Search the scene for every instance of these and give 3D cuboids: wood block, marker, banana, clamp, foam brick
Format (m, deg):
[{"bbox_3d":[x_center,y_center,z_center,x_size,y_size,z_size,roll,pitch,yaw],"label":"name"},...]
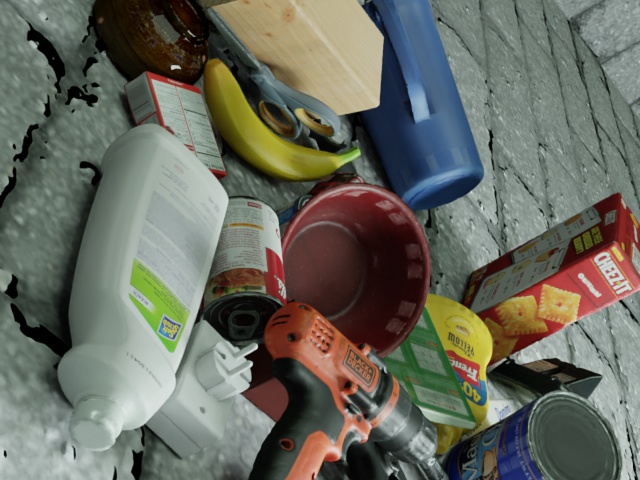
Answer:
[{"bbox_3d":[-0.022,-0.211,1.039,0.205,0.090,0.091,41,48,-52],"label":"wood block"},{"bbox_3d":[0.089,0.189,0.952,0.121,0.020,0.020,59,19,-45],"label":"marker"},{"bbox_3d":[-0.049,-0.100,1.003,0.197,0.069,0.037,27,7,-41],"label":"banana"},{"bbox_3d":[0.039,0.182,0.885,0.120,0.039,0.171,23,40,-53],"label":"clamp"},{"bbox_3d":[-0.025,0.098,0.848,0.053,0.051,0.078,45,29,-30],"label":"foam brick"}]

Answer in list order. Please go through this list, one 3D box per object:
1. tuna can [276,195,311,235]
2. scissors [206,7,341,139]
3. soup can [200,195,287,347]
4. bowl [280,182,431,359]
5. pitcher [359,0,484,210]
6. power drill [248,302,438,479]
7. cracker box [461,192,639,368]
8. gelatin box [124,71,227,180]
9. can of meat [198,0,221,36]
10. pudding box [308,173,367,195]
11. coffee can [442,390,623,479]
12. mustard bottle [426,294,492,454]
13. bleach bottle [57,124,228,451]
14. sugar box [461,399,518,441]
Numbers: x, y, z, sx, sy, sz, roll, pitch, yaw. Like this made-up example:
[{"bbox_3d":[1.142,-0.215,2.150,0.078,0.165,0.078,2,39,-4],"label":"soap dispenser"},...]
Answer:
[{"bbox_3d":[-0.007,0.001,1.004,0.086,0.034,0.086,42,31,-32],"label":"tuna can"},{"bbox_3d":[-0.037,-0.149,1.002,0.201,0.096,0.016,66,42,-63],"label":"scissors"},{"bbox_3d":[-0.062,0.024,0.841,0.068,0.069,0.102,36,34,-39],"label":"soup can"},{"bbox_3d":[0.018,0.029,0.940,0.161,0.055,0.162,-2,94,-31],"label":"bowl"},{"bbox_3d":[0.107,-0.167,1.277,0.148,0.145,0.243,-2,66,-44],"label":"pitcher"},{"bbox_3d":[0.007,0.164,0.767,0.184,0.057,0.187,43,48,-27],"label":"power drill"},{"bbox_3d":[0.268,0.048,1.238,0.072,0.214,0.164,54,26,-9],"label":"cracker box"},{"bbox_3d":[-0.122,-0.091,0.898,0.073,0.030,0.089,7,61,-59],"label":"gelatin box"},{"bbox_3d":[-0.125,-0.251,1.038,0.102,0.058,0.083,61,28,4],"label":"can of meat"},{"bbox_3d":[0.046,-0.016,1.054,0.113,0.039,0.090,51,-10,-14],"label":"pudding box"},{"bbox_3d":[0.190,0.210,0.974,0.102,0.141,0.103,14,56,-23],"label":"coffee can"},{"bbox_3d":[0.123,0.139,1.057,0.096,0.058,0.191,34,33,-12],"label":"mustard bottle"},{"bbox_3d":[-0.128,0.031,0.724,0.102,0.068,0.250,44,32,-26],"label":"bleach bottle"},{"bbox_3d":[0.203,0.252,1.099,0.093,0.048,0.176,13,48,-57],"label":"sugar box"}]
